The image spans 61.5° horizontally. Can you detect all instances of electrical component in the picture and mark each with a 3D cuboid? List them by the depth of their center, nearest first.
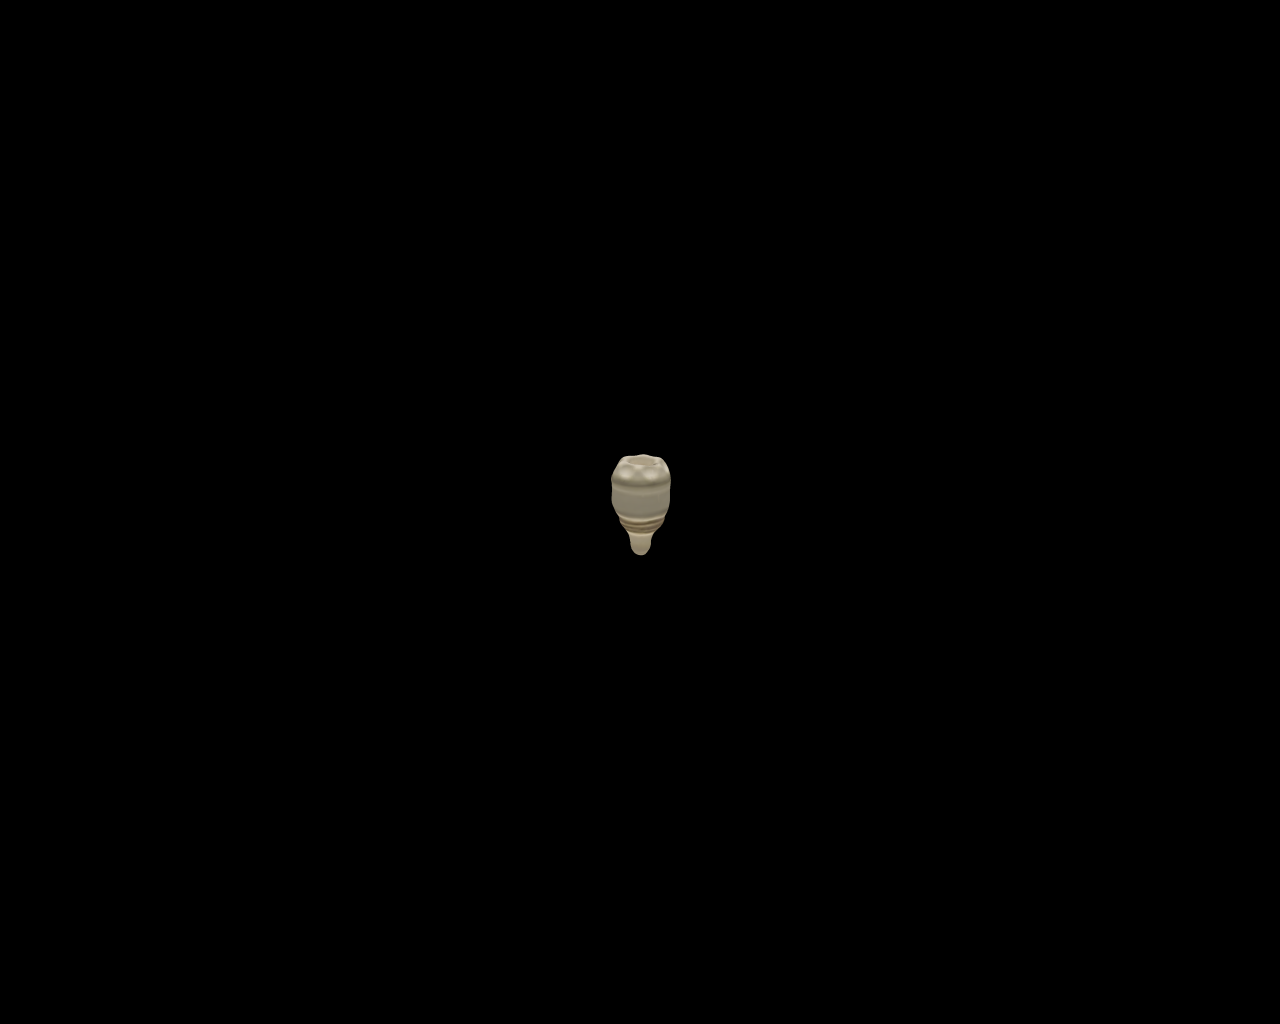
[{"bbox_3d":[0.001,-0.003,0.650,0.035,0.061,0.035,0,18,0],"label":"electrical component"}]
